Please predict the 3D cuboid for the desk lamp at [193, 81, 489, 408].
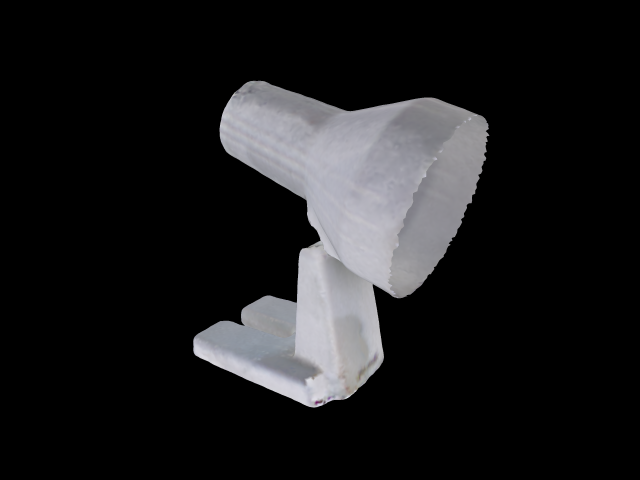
[{"bbox_3d":[0.004,0.001,0.400,0.202,0.214,0.118,12,23,31],"label":"desk lamp"}]
